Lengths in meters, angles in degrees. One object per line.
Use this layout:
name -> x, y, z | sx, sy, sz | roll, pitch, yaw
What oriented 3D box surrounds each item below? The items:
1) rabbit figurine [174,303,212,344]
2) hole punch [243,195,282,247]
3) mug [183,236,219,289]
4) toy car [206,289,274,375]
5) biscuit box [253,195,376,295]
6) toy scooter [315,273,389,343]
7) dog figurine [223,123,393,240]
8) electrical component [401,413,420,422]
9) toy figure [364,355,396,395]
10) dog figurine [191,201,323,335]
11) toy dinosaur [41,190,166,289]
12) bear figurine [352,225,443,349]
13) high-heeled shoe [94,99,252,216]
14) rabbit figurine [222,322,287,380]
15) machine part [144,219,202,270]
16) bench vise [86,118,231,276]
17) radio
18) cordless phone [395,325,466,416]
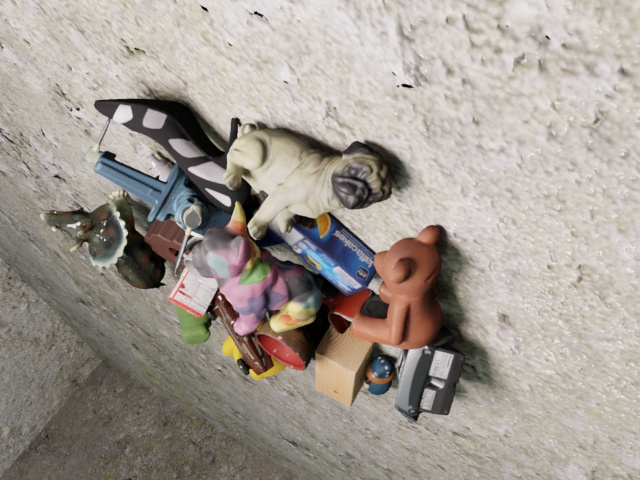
rabbit figurine -> -0.227, 0.137, 1.183 | 0.159, 0.170, 0.121 | -133, 32, -67
hole punch -> -0.141, -0.009, 0.935 | 0.115, 0.092, 0.142 | 51, 151, -18
mug -> -0.201, 0.023, 1.021 | 0.110, 0.107, 0.080 | 25, 148, 27
toy car -> -0.157, 0.187, 1.096 | 0.202, 0.089, 0.053 | 63, 170, -9
biscuit box -> -0.002, -0.002, 0.821 | 0.202, 0.063, 0.059 | 40, 150, -9
toy scooter -> 0.066, 0.132, 0.935 | 0.184, 0.075, 0.135 | 24, 149, 26
dog figurine -> -0.013, -0.101, 0.687 | 0.191, 0.121, 0.172 | -24, 97, 27
electrical component -> 0.184, 0.278, 0.976 | 0.075, 0.119, 0.047 | 26, 149, 12
toy figure -> 0.120, 0.271, 1.088 | 0.058, 0.064, 0.154 | 34, 153, 21
dog figurine -> -0.087, 0.043, 0.808 | 0.192, 0.108, 0.219 | -7, 139, -7
toy dinosaur -> -0.412, 0.037, 1.178 | 0.404, 0.131, 0.192 | 60, -178, -47
bear figurine -> 0.108, 0.065, 0.751 | 0.132, 0.120, 0.195 | 18, 144, 36
high-heeled shoe -> -0.216, -0.125, 0.791 | 0.249, 0.086, 0.145 | 12, 109, 10
rabbit figurine -> -0.144, 0.221, 1.231 | 0.122, 0.162, 0.173 | 14, 128, 55
machine part -> -0.279, 0.018, 1.118 | 0.179, 0.056, 0.179 | 23, 157, 10
bench vise -> -0.251, -0.075, 0.841 | 0.240, 0.128, 0.224 | 28, -162, -18
radio -> -0.053, 0.141, 1.069 | 0.131, 0.073, 0.229 | 22, 147, 23
cordless phone -> 0.168, 0.195, 0.905 | 0.089, 0.146, 0.184 | 11, -167, -3
